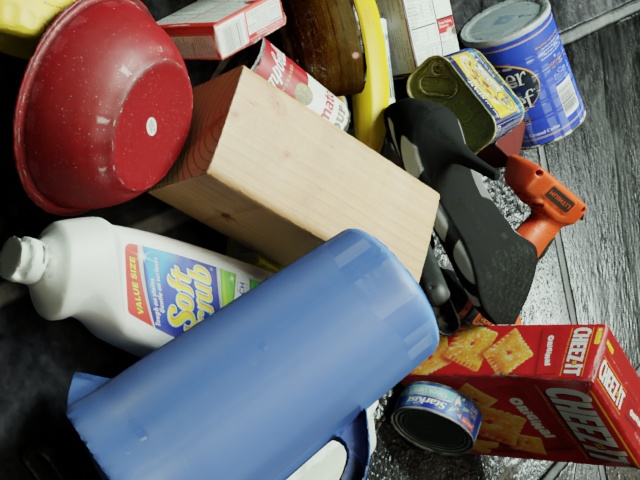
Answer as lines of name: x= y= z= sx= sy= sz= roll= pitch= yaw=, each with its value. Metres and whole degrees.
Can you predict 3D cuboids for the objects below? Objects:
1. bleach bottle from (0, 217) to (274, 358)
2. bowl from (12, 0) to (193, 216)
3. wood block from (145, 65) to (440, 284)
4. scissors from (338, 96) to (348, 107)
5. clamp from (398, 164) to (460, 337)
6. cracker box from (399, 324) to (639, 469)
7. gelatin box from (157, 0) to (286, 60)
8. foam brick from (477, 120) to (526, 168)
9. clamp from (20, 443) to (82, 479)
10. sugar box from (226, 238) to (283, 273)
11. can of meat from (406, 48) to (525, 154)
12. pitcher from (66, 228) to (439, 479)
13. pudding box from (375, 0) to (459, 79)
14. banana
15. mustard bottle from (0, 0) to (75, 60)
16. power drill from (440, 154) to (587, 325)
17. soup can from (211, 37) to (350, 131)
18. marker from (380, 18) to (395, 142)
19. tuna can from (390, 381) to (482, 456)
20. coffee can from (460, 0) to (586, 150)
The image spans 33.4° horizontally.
bleach bottle: x=-0.122 y=0.048 z=0.783 sx=0.250 sy=0.068 sz=0.102 roll=19 pitch=74 yaw=-46
bowl: x=-0.135 y=-0.085 z=0.728 sx=0.161 sy=0.055 sz=0.162 roll=-48 pitch=149 yaw=-42
wood block: x=-0.016 y=-0.036 z=0.826 sx=0.205 sy=0.091 sz=0.090 roll=30 pitch=65 yaw=-32
scissors: x=-0.031 y=-0.078 z=0.935 sx=0.201 sy=0.016 sz=0.096 roll=-36 pitch=110 yaw=-46
clamp: x=0.090 y=0.004 z=0.999 sx=0.120 sy=0.039 sz=0.171 roll=74 pitch=-6 yaw=-76
cracker box: x=0.205 y=0.156 z=1.058 sx=0.164 sy=0.214 sz=0.072 roll=51 pitch=51 yaw=-37
gelatin box: x=-0.081 y=-0.167 z=0.833 sx=0.089 sy=0.073 sz=0.030 roll=-41 pitch=127 yaw=-45
foam brick: x=0.171 y=-0.110 z=1.141 sx=0.051 sy=0.078 sz=0.053 roll=36 pitch=61 yaw=-46
clamp: x=-0.145 y=0.232 z=0.761 sx=0.209 sy=0.036 sz=0.164 roll=19 pitch=67 yaw=-52
sugar box: x=-0.006 y=0.001 z=0.940 sx=0.176 sy=0.048 sz=0.093 roll=24 pitch=69 yaw=-47
can of meat: x=0.146 y=-0.139 z=1.056 sx=0.102 sy=0.058 sz=0.083 roll=53 pitch=36 yaw=7
pitcher: x=-0.034 y=0.108 z=0.726 sx=0.242 sy=0.145 sz=0.149 roll=-35 pitch=117 yaw=-13
pudding box: x=0.097 y=-0.228 z=1.088 sx=0.089 sy=0.039 sz=0.113 roll=-27 pitch=107 yaw=-47
banana: x=0.037 y=-0.174 z=1.009 sx=0.069 sy=0.037 sz=0.198 roll=-35 pitch=118 yaw=-51
mustard bottle: x=-0.191 y=-0.221 z=0.713 sx=0.096 sy=0.058 sz=0.191 roll=11 pitch=79 yaw=-51
power drill: x=0.181 y=0.008 z=1.113 sx=0.184 sy=0.057 sz=0.188 roll=30 pitch=94 yaw=-40
soup can: x=-0.033 y=-0.113 z=0.878 sx=0.102 sy=0.069 sz=0.068 roll=36 pitch=60 yaw=-29
marker: x=0.063 y=-0.156 z=1.049 sx=0.020 sy=0.020 sz=0.121 roll=-5 pitch=87 yaw=-51
tuna can: x=0.115 y=0.176 z=1.048 sx=0.086 sy=0.086 sz=0.033 roll=52 pitch=49 yaw=-35
coffee can: x=0.228 y=-0.187 z=1.197 sx=0.102 sy=0.103 sz=0.140 roll=-52 pitch=127 yaw=-39
